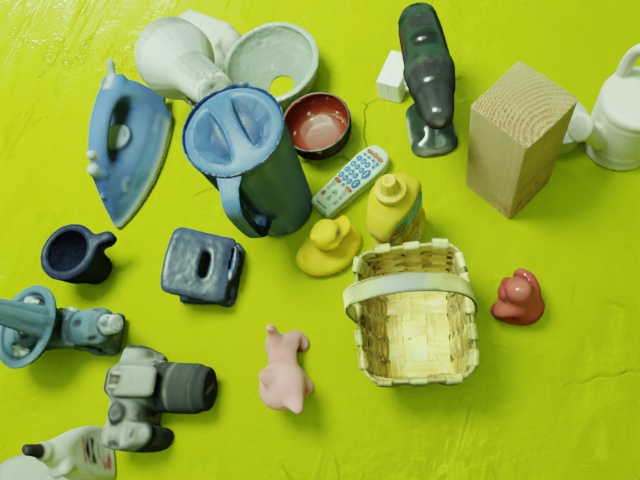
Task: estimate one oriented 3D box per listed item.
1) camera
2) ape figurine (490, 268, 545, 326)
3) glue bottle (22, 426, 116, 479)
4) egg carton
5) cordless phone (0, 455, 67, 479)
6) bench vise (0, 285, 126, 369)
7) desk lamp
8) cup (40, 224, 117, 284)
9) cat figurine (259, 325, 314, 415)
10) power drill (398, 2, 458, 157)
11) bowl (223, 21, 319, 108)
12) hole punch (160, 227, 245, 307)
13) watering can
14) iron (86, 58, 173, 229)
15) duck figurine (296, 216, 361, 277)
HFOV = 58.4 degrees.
[{"bbox_3d":[-0.220,0.219,0.791,0.136,0.101,0.143,-1,68,12],"label":"camera"},{"bbox_3d":[0.259,0.073,0.750,0.078,0.092,0.076,-35,65,-3],"label":"ape figurine"},{"bbox_3d":[-0.329,0.280,0.750,0.037,0.173,0.078,-24,65,2],"label":"glue bottle"},{"bbox_3d":[-0.211,-0.351,1.036,0.150,0.069,0.107,26,76,21],"label":"egg carton"},{"bbox_3d":[-0.395,0.348,0.730,0.094,0.185,0.147,-22,65,3],"label":"cordless phone"},{"bbox_3d":[-0.393,0.105,0.809,0.207,0.220,0.121,-20,65,4],"label":"bench vise"},{"bbox_3d":[-0.171,-0.221,0.896,0.118,0.214,0.202,-42,66,-6],"label":"desk lamp"},{"bbox_3d":[-0.360,0.027,0.902,0.117,0.095,0.091,-24,65,2],"label":"cup"},{"bbox_3d":[-0.052,0.174,0.763,0.067,0.118,0.127,-14,66,7],"label":"cat figurine"},{"bbox_3d":[0.158,-0.211,0.823,0.075,0.209,0.229,-10,67,9],"label":"power drill"},{"bbox_3d":[-0.076,-0.282,0.976,0.167,0.075,0.167,-4,68,11],"label":"bowl"},{"bbox_3d":[-0.173,0.040,0.858,0.101,0.091,0.109,3,69,14],"label":"hole punch"},{"bbox_3d":[0.416,-0.175,0.760,0.100,0.194,0.173,41,82,24],"label":"watering can"},{"bbox_3d":[-0.337,-0.163,0.948,0.118,0.142,0.258,0,68,13],"label":"iron"},{"bbox_3d":[0.008,0.003,0.837,0.104,0.086,0.077,-34,65,-3],"label":"duck figurine"}]
